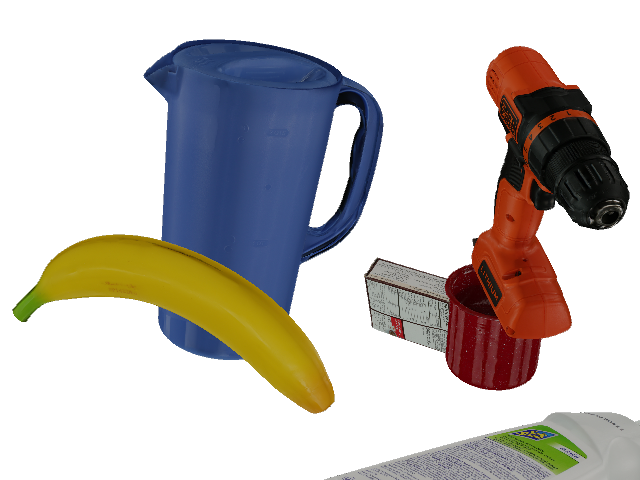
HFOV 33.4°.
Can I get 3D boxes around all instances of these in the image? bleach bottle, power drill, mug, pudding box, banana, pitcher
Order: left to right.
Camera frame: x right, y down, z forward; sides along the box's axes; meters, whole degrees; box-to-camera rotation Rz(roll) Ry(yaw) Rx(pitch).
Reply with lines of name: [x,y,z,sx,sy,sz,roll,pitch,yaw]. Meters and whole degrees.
banana: [-0.079,0.039,0.619,0.198,0.070,0.037,17,18,9]
pitcher: [-0.055,-0.031,0.856,0.149,0.243,0.144,23,27,28]
pudding box: [0.110,0.076,1.232,0.114,0.090,0.039,15,46,26]
mug: [0.152,0.071,0.946,0.093,0.081,0.117,-1,30,-4]
bleach bottle: [0.111,0.146,0.595,0.250,0.068,0.103,-10,21,-31]
power drill: [0.159,-0.020,0.762,0.057,0.188,0.184,-5,40,-8]
